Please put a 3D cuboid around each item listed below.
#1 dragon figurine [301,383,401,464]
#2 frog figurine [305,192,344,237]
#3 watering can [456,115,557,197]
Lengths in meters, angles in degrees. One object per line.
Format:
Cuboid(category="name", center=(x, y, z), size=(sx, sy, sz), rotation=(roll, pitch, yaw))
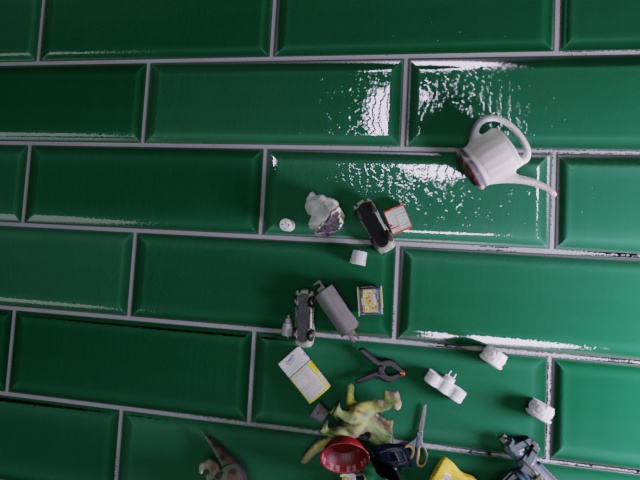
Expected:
Cuboid(category="dragon figurine", center=(0.130, 0.643, 1.720), size=(0.243, 0.123, 0.406), rotation=(31, 103, 4))
Cuboid(category="frog figurine", center=(0.006, -0.091, 1.810), size=(0.162, 0.122, 0.136), rotation=(42, 106, 46))
Cuboid(category="watering can", center=(0.596, -0.243, 1.690), size=(0.223, 0.104, 0.350), rotation=(-33, 80, 8))
